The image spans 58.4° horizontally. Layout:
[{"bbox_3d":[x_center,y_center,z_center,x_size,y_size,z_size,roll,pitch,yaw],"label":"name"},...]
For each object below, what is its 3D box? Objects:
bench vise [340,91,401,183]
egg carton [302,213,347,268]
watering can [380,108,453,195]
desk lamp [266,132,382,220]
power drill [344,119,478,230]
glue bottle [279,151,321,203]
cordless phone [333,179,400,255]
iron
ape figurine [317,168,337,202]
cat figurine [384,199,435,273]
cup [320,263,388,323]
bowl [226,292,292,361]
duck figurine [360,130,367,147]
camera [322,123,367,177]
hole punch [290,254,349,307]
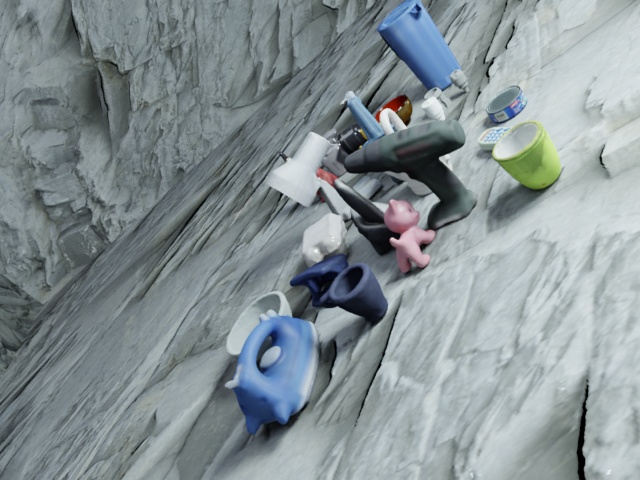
[{"bbox_3d":[0.144,-0.256,1.352,0.121,0.220,0.207,-43,24,2],"label":"bench vise"},{"bbox_3d":[0.012,0.005,1.321,0.107,0.069,0.150,-35,25,20],"label":"egg carton"},{"bbox_3d":[0.181,-0.191,1.216,0.173,0.194,0.101,-38,24,13],"label":"watering can"},{"bbox_3d":[0.003,-0.143,1.399,0.203,0.214,0.117,-46,24,-3],"label":"desk lamp"},{"bbox_3d":[0.187,-0.122,1.073,0.229,0.209,0.075,-27,29,35],"label":"power drill"},{"bbox_3d":[-0.055,-0.187,1.617,0.037,0.173,0.078,-24,31,38],"label":"glue bottle"},{"bbox_3d":[0.091,-0.073,1.176,0.094,0.185,0.147,-42,24,5],"label":"cordless phone"},{"bbox_3d":[-0.087,0.212,1.046,0.118,0.142,0.258,-28,28,33],"label":"iron"},{"bbox_3d":[0.009,-0.160,1.572,0.076,0.092,0.077,-50,24,-12],"label":"ape figurine"},{"bbox_3d":[0.155,-0.021,1.073,0.067,0.118,0.128,-26,30,36],"label":"cat figurine"},{"bbox_3d":[0.067,0.109,1.027,0.117,0.095,0.091,-33,26,24],"label":"cup"},{"bbox_3d":[-0.114,0.194,1.204,0.167,0.075,0.167,-35,25,20],"label":"bowl"},{"bbox_3d":[0.144,-0.278,1.558,0.104,0.086,0.077,-33,26,23],"label":"duck figurine"},{"bbox_3d":[0.065,-0.276,1.662,0.136,0.101,0.143,-35,25,20],"label":"camera"},{"bbox_3d":[0.004,0.072,1.195,0.108,0.091,0.101,-24,30,38],"label":"hole punch"}]
